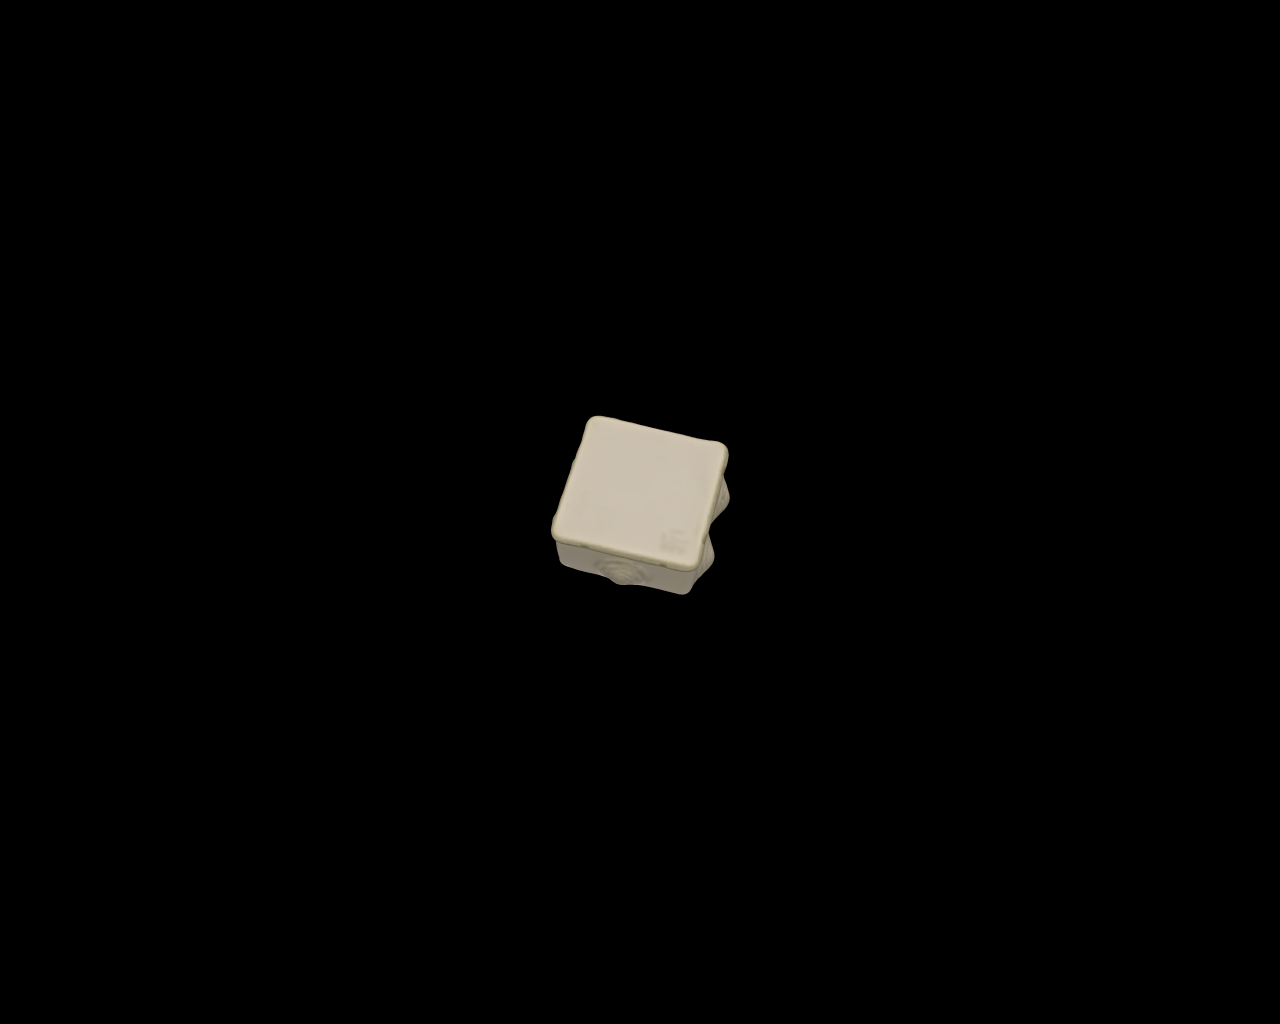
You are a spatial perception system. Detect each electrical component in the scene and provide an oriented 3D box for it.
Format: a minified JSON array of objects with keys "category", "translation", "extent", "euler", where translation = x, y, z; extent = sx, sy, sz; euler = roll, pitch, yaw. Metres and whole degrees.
[{"category":"electrical component","translation":[0.001,-0.003,0.650],"extent":[0.100,0.100,0.048],"euler":[13,-28,7]}]
